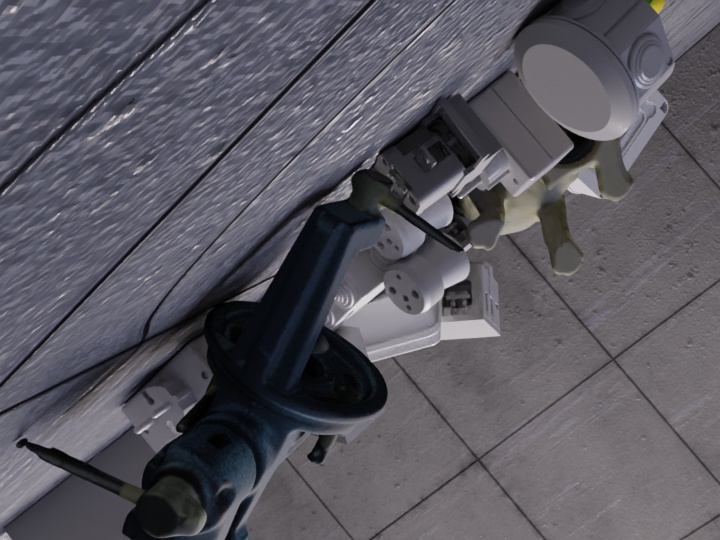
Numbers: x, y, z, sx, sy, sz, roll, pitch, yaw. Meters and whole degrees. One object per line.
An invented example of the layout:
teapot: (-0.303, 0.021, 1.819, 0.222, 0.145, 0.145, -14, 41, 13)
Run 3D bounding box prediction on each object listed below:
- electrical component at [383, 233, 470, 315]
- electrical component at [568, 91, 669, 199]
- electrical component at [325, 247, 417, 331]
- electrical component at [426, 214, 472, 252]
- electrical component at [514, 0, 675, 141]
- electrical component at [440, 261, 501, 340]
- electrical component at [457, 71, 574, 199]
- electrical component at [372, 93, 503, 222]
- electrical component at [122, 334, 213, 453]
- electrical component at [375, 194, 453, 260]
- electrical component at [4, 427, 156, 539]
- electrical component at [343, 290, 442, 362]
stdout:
electrical component: (0.051, 0.003, 0.830, 0.055, 0.045, 0.045, -38, 175, -33)
electrical component: (0.216, -0.131, 0.988, 0.113, 0.078, 0.057, -55, -152, -3)
electrical component: (0.000, 0.000, 0.879, 0.100, 0.048, 0.099, -37, 175, -34)
electrical component: (0.086, -0.040, 1.137, 0.105, 0.060, 0.186, -39, 176, -17)
electrical component: (0.131, -0.116, 0.601, 0.051, 0.080, 0.080, -45, 178, -19)
electrical component: (0.055, 0.032, 1.055, 0.150, 0.061, 0.089, -5, 165, 17)
electrical component: (0.087, -0.078, 0.710, 0.077, 0.065, 0.047, -39, 176, -12)
electrical component: (0.042, -0.064, 0.635, 0.064, 0.042, 0.081, -36, 174, -13)
electrical component: (-0.125, 0.090, 0.728, 0.083, 0.047, 0.076, -42, 176, 27)
electrical component: (0.037, -0.039, 0.817, 0.055, 0.045, 0.045, -37, 175, -30)
electrical component: (-0.194, 0.204, 0.926, 0.186, 0.105, 0.060, -38, 176, -22)
electrical component: (0.014, 0.039, 0.965, 0.113, 0.057, 0.078, -16, -157, 13)
